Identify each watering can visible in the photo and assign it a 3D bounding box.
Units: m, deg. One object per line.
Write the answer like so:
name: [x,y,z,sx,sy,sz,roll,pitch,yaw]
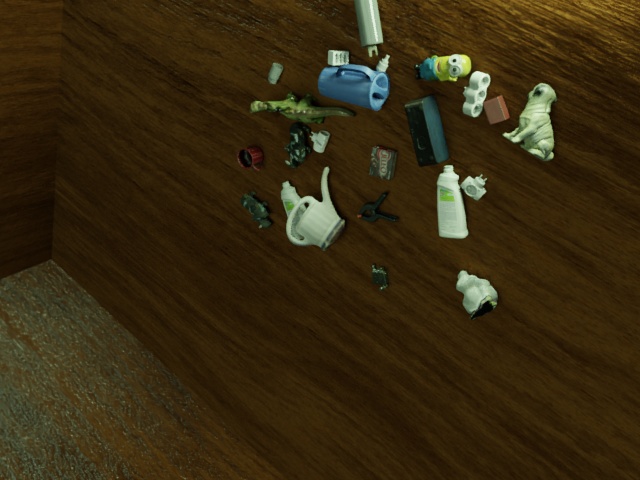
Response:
watering can: [0.006,-0.106,2.106,0.225,0.105,0.344,35,105,4]

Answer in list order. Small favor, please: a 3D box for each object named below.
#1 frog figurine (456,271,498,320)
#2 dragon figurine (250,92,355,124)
frog figurine: [0.558,0.190,1.861,0.163,0.123,0.134,-115,28,-44]
dragon figurine: [-0.096,-0.490,1.948,0.412,0.245,0.120,13,112,34]
